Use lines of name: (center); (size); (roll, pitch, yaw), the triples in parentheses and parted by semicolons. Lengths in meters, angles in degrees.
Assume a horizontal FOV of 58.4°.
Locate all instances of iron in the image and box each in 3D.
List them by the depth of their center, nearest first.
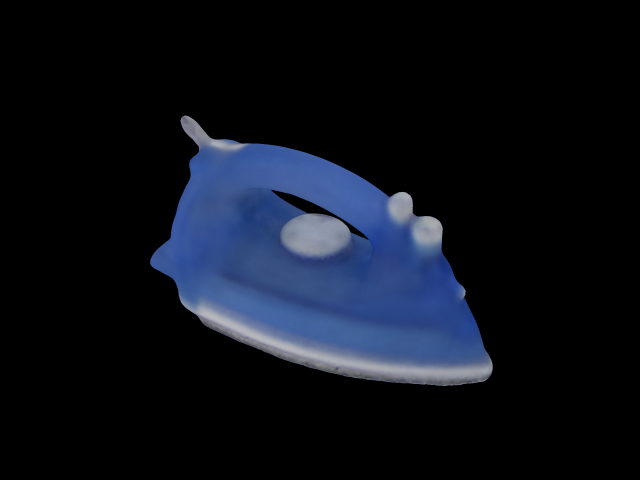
iron: (0.004, 0.001, 0.400); (0.257, 0.141, 0.119); (17, 40, 22)
